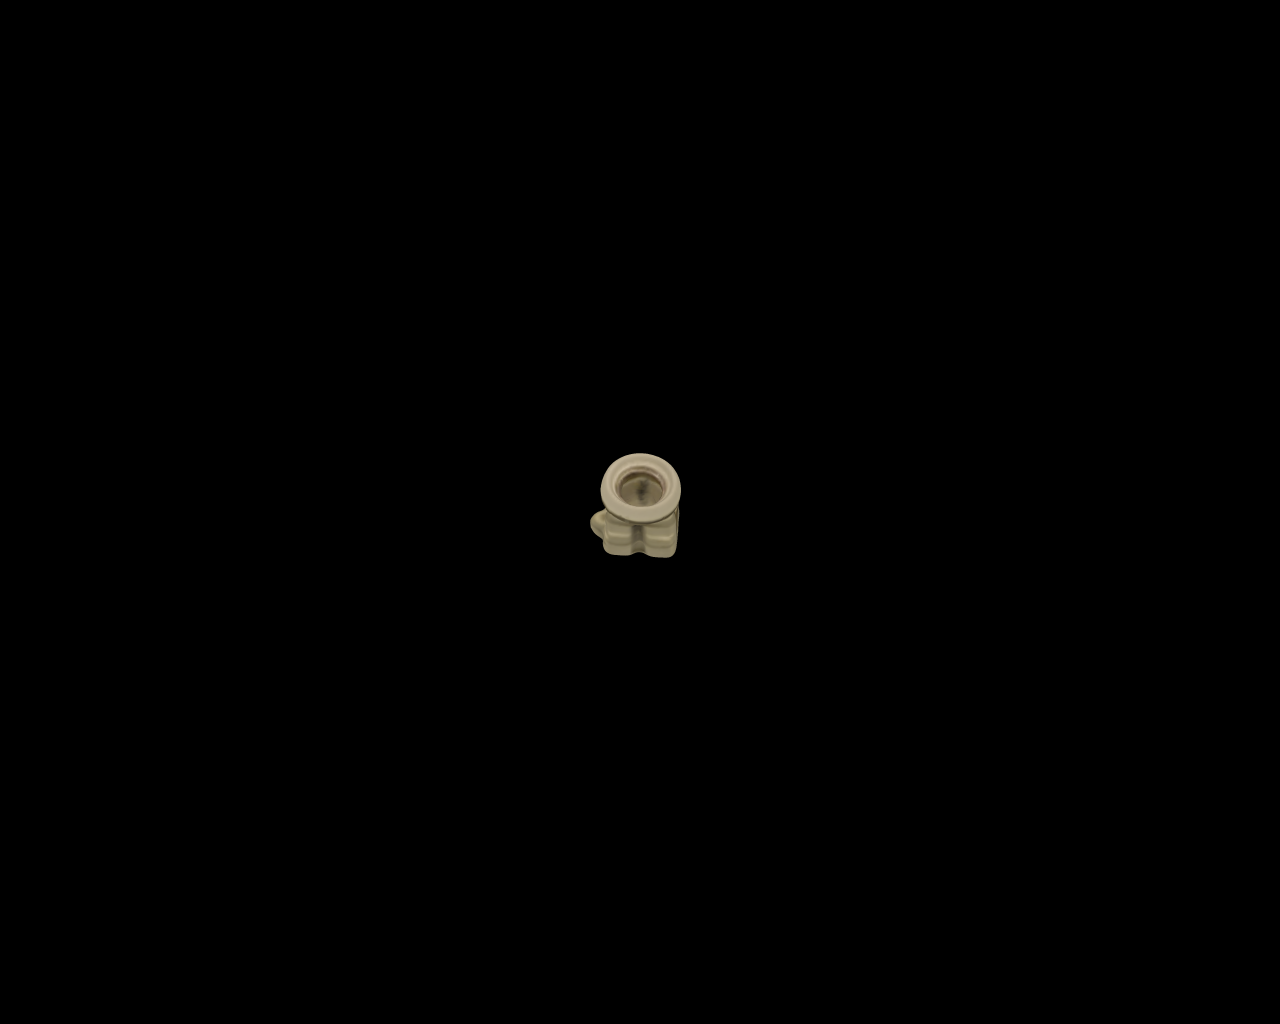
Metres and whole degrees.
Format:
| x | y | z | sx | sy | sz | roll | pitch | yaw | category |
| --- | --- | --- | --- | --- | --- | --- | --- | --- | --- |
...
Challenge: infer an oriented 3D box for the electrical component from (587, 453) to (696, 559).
| x | y | z | sx | sy | sz | roll | pitch | yaw | category |
| --- | --- | --- | --- | --- | --- | --- | --- | --- | --- |
| 0.001 | -0.003 | 0.650 | 0.066 | 0.048 | 0.055 | 3 | -34 | 2 | electrical component |
